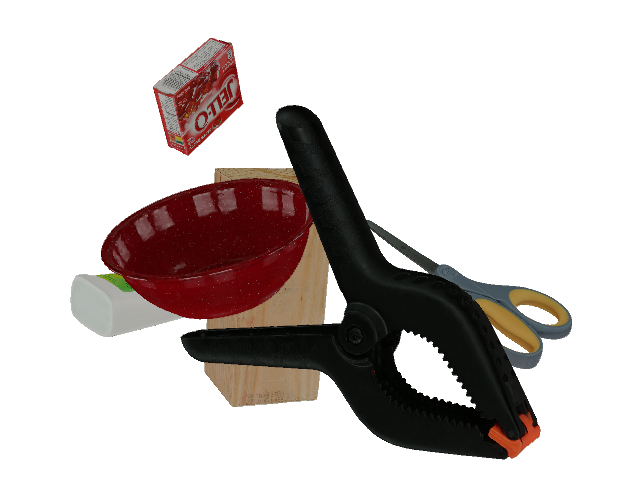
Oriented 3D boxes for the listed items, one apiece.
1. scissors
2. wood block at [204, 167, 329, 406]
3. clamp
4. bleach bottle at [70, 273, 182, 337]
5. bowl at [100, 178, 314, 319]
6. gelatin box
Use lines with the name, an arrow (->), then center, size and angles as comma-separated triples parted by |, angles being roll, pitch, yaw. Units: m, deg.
scissors -> 0.121, 0.031, 0.856 | 0.096, 0.016, 0.202 | -10, 39, -28
wood block -> -0.050, 0.041, 1.005 | 0.090, 0.206, 0.091 | -2, 16, -23
clamp -> 0.026, 0.035, 0.560 | 0.210, 0.165, 0.036 | 29, 24, 25
bleach bottle -> -0.210, 0.071, 1.472 | 0.250, 0.068, 0.103 | -10, 26, -44
bowl -> -0.075, 0.011, 0.784 | 0.162, 0.055, 0.162 | -10, 25, 5
gelatin box -> -0.113, -0.136, 1.004 | 0.030, 0.073, 0.089 | 24, 54, 27
